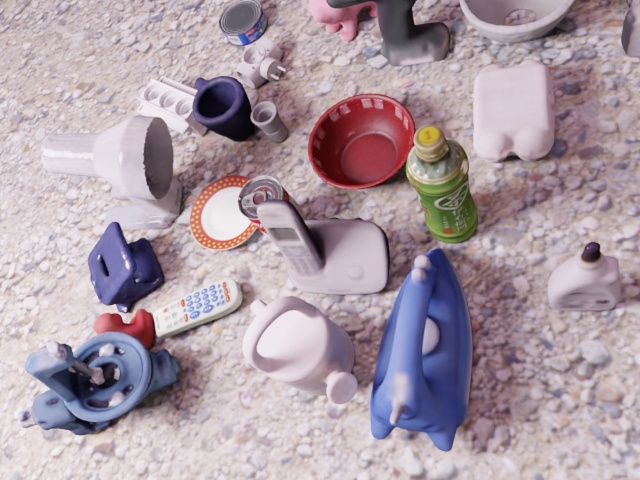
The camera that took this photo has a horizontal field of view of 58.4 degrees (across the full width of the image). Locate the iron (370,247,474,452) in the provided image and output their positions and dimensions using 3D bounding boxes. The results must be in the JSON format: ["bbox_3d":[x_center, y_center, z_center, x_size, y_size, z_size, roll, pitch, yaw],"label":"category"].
[{"bbox_3d":[0.117,0.106,0.677,0.118,0.142,0.258,2,69,21],"label":"iron"}]

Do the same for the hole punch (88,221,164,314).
[{"bbox_3d":[-0.314,0.043,0.888,0.101,0.091,0.108,-35,61,3],"label":"hole punch"}]

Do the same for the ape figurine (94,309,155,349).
[{"bbox_3d":[-0.292,0.133,0.841,0.077,0.092,0.076,-13,64,14],"label":"ape figurine"}]

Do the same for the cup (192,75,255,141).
[{"bbox_3d":[-0.155,-0.212,0.938,0.092,0.095,0.117,-44,61,-2],"label":"cup"}]

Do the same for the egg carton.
[{"bbox_3d":[0.265,-0.176,0.786,0.107,0.069,0.150,-2,67,19],"label":"egg carton"}]

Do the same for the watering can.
[{"bbox_3d":[-0.024,0.126,0.689,0.172,0.194,0.101,14,73,25],"label":"watering can"}]

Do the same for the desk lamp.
[{"bbox_3d":[-0.295,-0.097,0.871,0.202,0.214,0.118,-4,67,19],"label":"desk lamp"}]

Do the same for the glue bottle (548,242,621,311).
[{"bbox_3d":[0.291,0.038,0.625,0.078,0.173,0.037,-2,67,19],"label":"glue bottle"}]

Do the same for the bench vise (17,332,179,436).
[{"bbox_3d":[-0.317,0.199,0.748,0.207,0.220,0.121,-43,61,-2],"label":"bench vise"}]

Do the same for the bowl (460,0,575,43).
[{"bbox_3d":[0.294,-0.351,0.849,0.167,0.075,0.167,-7,66,17],"label":"bowl"}]

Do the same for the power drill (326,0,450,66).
[{"bbox_3d":[0.130,-0.351,0.831,0.229,0.209,0.075,-2,67,19],"label":"power drill"}]

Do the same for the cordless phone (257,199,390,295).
[{"bbox_3d":[0.007,0.003,0.736,0.147,0.185,0.094,-3,67,19],"label":"cordless phone"}]

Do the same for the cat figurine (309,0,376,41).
[{"bbox_3d":[0.033,-0.393,0.935,0.128,0.118,0.067,-47,61,-4],"label":"cat figurine"}]

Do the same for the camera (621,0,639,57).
[{"bbox_3d":[0.470,-0.339,0.765,0.143,0.101,0.137,-15,64,13],"label":"camera"}]
